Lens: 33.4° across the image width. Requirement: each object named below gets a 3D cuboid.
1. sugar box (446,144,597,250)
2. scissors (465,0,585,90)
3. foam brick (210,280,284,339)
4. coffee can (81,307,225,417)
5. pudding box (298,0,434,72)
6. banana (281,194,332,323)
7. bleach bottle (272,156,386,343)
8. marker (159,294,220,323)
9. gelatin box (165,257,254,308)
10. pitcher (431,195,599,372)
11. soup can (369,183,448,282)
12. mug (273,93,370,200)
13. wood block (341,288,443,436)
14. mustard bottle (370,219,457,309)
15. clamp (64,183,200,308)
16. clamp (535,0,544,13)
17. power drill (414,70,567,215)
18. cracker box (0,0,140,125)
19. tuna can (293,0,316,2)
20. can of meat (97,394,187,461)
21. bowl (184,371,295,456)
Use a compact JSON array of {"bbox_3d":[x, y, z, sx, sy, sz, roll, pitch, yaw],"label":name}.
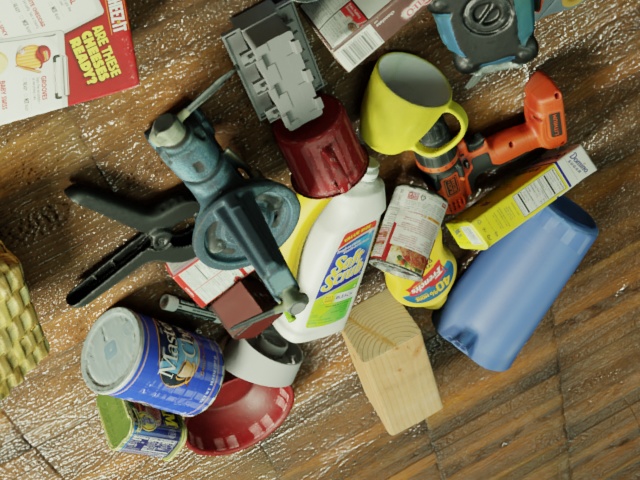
[{"bbox_3d":[0.249,-0.054,1.333,0.176,0.093,0.048,-38,99,-10],"label":"sugar box"},{"bbox_3d":[0.250,-0.250,1.226,0.096,0.016,0.202,5,128,-36],"label":"scissors"},{"bbox_3d":[-0.088,0.085,1.295,0.051,0.053,0.078,-40,168,10],"label":"foam brick"},{"bbox_3d":[-0.198,0.147,1.272,0.103,0.103,0.140,-46,138,16],"label":"coffee can"},{"bbox_3d":[0.044,-0.234,1.053,0.113,0.090,0.039,-38,138,8],"label":"pudding box"},{"bbox_3d":[-0.023,-0.003,1.260,0.037,0.070,0.198,-14,128,-51],"label":"banana"},{"bbox_3d":[0.016,0.008,1.299,0.102,0.068,0.251,-12,135,-36],"label":"bleach bottle"},{"bbox_3d":[-0.145,0.088,1.311,0.120,0.020,0.020,20,118,-44],"label":"marker"},{"bbox_3d":[-0.126,0.029,1.255,0.089,0.030,0.073,-36,139,0],"label":"gelatin box"},{"bbox_3d":[0.273,0.049,1.469,0.144,0.149,0.243,21,115,-27],"label":"pitcher"},{"bbox_3d":[0.107,-0.009,1.282,0.068,0.069,0.102,29,78,-46],"label":"soup can"},{"bbox_3d":[0.003,-0.097,1.148,0.093,0.117,0.081,-27,135,0],"label":"mug"},{"bbox_3d":[0.100,0.175,1.500,0.090,0.091,0.206,-28,140,-6],"label":"wood block"},{"bbox_3d":[0.130,0.037,1.405,0.096,0.058,0.191,-33,140,-1],"label":"mustard bottle"},{"bbox_3d":[-0.185,-0.015,1.168,0.209,0.036,0.165,-18,137,-20],"label":"clamp"},{"bbox_3d":[0.235,-0.315,1.114,0.171,0.039,0.120,91,24,-63],"label":"clamp"},{"bbox_3d":[0.201,-0.128,1.287,0.187,0.057,0.184,-27,144,-1],"label":"power drill"},{"bbox_3d":[-0.276,-0.184,0.914,0.213,0.072,0.164,-20,139,-16],"label":"cracker box"},{"bbox_3d":[-0.012,-0.272,1.022,0.086,0.034,0.086,-17,138,-17],"label":"tuna can"},{"bbox_3d":[-0.225,0.221,1.332,0.083,0.102,0.057,19,119,-41],"label":"can of meat"},{"bbox_3d":[-0.118,0.217,1.429,0.162,0.055,0.162,-17,138,-17],"label":"bowl"}]
